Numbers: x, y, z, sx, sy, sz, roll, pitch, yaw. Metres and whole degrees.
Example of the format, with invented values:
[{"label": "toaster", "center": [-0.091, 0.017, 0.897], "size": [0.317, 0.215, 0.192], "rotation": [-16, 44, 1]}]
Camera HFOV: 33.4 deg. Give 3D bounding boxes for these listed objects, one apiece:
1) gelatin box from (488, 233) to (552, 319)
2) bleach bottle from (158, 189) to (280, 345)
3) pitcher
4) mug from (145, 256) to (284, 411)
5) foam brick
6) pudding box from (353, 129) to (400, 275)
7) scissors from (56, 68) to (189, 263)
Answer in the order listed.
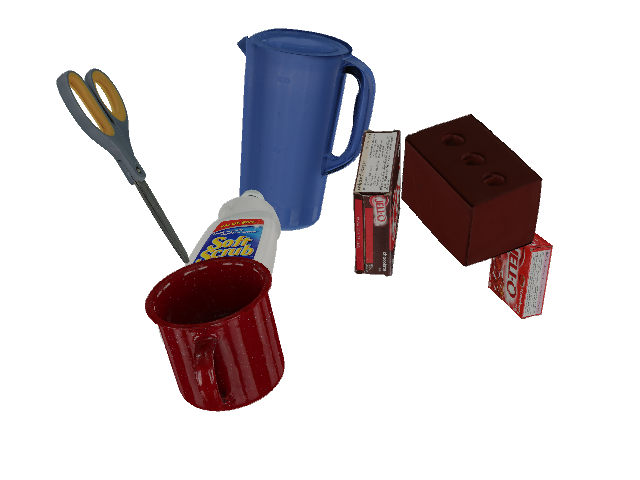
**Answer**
[{"label": "gelatin box", "center": [0.217, 0.029, 1.172], "size": [0.030, 0.089, 0.073], "rotation": [-10, 30, -21]}, {"label": "bleach bottle", "center": [-0.102, 0.022, 1.180], "size": [0.102, 0.068, 0.250], "rotation": [0, 35, 7]}, {"label": "pitcher", "center": [-0.030, -0.138, 1.353], "size": [0.144, 0.243, 0.149], "rotation": [-3, 25, -22]}, {"label": "mug", "center": [-0.073, 0.076, 0.770], "size": [0.093, 0.081, 0.117], "rotation": [-10, 29, 5]}, {"label": "foam brick", "center": [0.092, -0.032, 0.665], "size": [0.052, 0.051, 0.078], "rotation": [-20, 46, -22]}, {"label": "pudding box", "center": [0.053, -0.036, 0.974], "size": [0.039, 0.090, 0.113], "rotation": [2, 36, 5]}, {"label": "scissors", "center": [-0.172, -0.078, 0.984], "size": [0.016, 0.201, 0.096], "rotation": [-25, 27, 19]}]
